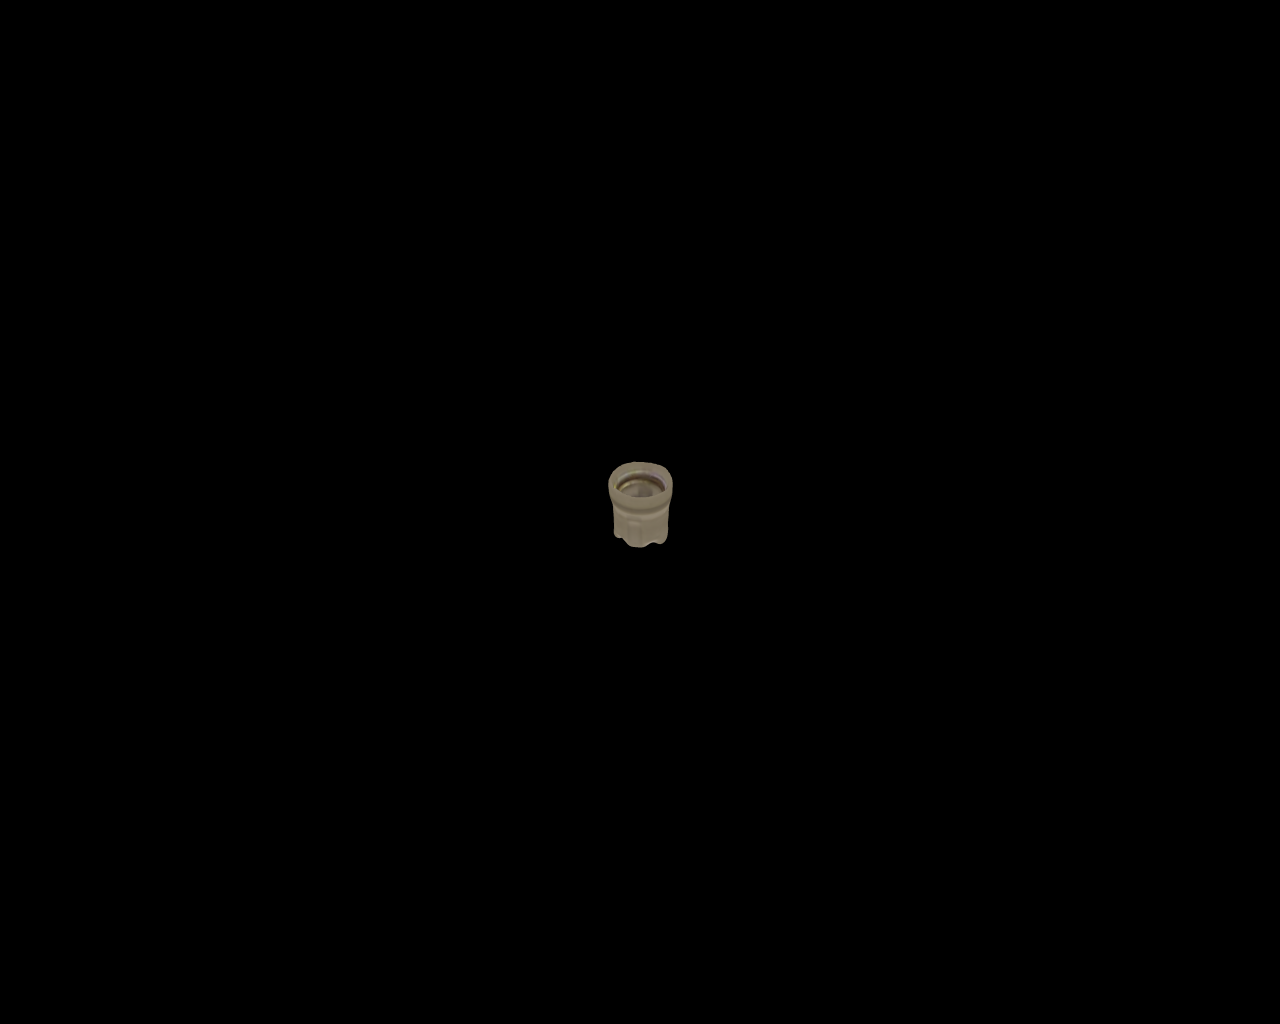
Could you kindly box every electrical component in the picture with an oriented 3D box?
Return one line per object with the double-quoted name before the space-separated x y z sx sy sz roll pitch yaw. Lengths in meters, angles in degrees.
"electrical component" 0.001 -0.003 0.650 0.040 0.046 0.040 0 39 0
